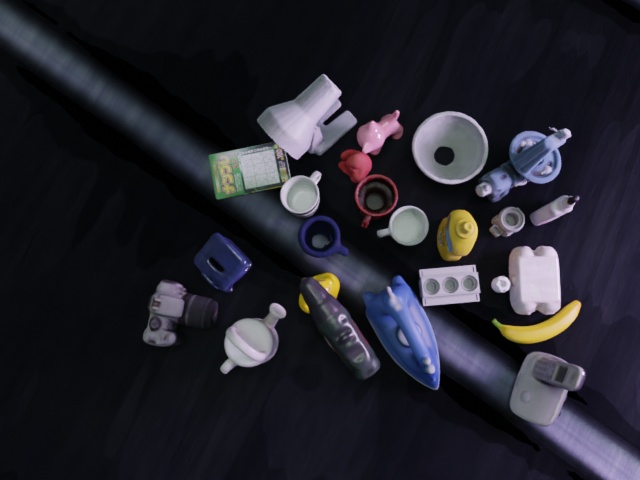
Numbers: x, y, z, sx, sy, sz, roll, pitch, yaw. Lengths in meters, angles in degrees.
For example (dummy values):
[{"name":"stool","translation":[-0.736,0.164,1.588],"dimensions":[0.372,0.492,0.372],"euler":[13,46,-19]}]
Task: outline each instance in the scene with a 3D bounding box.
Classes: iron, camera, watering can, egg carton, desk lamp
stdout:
[{"name":"iron","translation":[0.191,0.203,1.200],"dimensions":[0.118,0.141,0.258],"euler":[-29,82,-3]},{"name":"camera","translation":[-0.298,0.166,1.237],"dimensions":[0.136,0.101,0.143],"euler":[11,82,3]},{"name":"watering can","translation":[-0.142,0.204,1.181],"dimensions":[0.101,0.194,0.173],"euler":[20,83,5]},{"name":"egg carton","translation":[0.465,0.088,1.246],"dimensions":[0.107,0.069,0.150],"euler":[-1,82,1]},{"name":"desk lamp","translation":[-0.024,-0.261,1.235],"dimensions":[0.203,0.213,0.118],"euler":[-42,83,-4]}]

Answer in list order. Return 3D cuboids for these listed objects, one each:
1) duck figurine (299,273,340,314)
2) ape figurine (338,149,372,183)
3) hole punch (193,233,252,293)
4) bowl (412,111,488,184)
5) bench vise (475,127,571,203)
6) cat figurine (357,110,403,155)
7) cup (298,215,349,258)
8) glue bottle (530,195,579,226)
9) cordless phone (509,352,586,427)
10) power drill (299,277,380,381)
[{"name":"duck figurine","translation":[-0.003,0.114,1.245],"dimensions":[0.104,0.086,0.077],"euler":[-45,83,-5]},{"name":"ape figurine","translation":[0.080,-0.170,1.281],"dimensions":[0.076,0.092,0.078],"euler":[-6,82,1]},{"name":"hole punch","translation":[-0.215,0.052,1.256],"dimensions":[0.108,0.091,0.101],"euler":[43,85,7]},{"name":"bowl","translation":[0.287,-0.199,1.289],"dimensions":[0.167,0.075,0.167],"euler":[0,82,1]},{"name":"bench vise","translation":[0.436,-0.153,1.206],"dimensions":[0.121,0.220,0.207],"euler":[40,85,7]},{"name":"cat figurine","translation":[0.129,-0.242,1.277],"dimensions":[0.128,0.118,0.067],"euler":[-40,83,-4]},{"name":"cup","translation":[0.012,0.004,1.256],"dimensions":[0.117,0.095,0.092],"euler":[30,84,5]},{"name":"glue bottle","translation":[0.508,-0.070,1.216],"dimensions":[0.078,0.173,0.037],"euler":[-26,82,-2]},{"name":"cordless phone","translation":[0.464,0.306,1.157],"dimensions":[0.094,0.185,0.148],"euler":[20,83,4]},{"name":"power drill","translation":[0.035,0.179,1.173],"dimensions":[0.075,0.208,0.229],"euler":[-37,82,-4]}]
